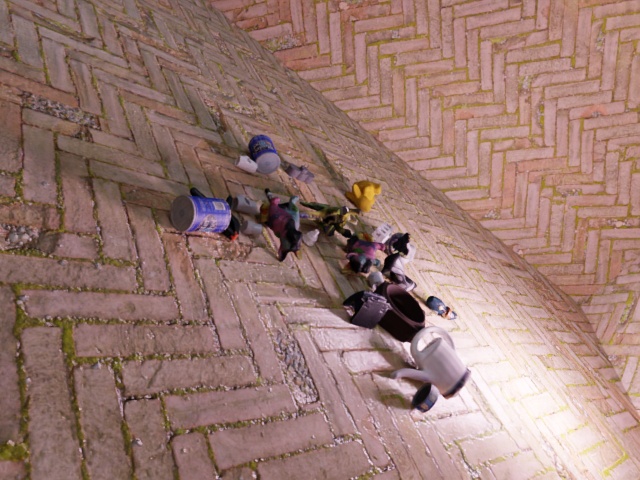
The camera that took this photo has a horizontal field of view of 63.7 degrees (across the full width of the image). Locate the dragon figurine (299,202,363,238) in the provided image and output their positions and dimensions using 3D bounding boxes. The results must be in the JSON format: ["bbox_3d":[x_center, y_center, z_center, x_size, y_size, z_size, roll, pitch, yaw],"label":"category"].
[{"bbox_3d":[0.006,-0.101,2.005,0.409,0.121,0.245,10,9,-36],"label":"dragon figurine"}]

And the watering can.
[{"bbox_3d":[0.365,0.417,1.663,0.353,0.225,0.102,-32,-12,-48],"label":"watering can"}]

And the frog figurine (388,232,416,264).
[{"bbox_3d":[0.362,0.040,2.289,0.122,0.139,0.158,-18,-15,7],"label":"frog figurine"}]
